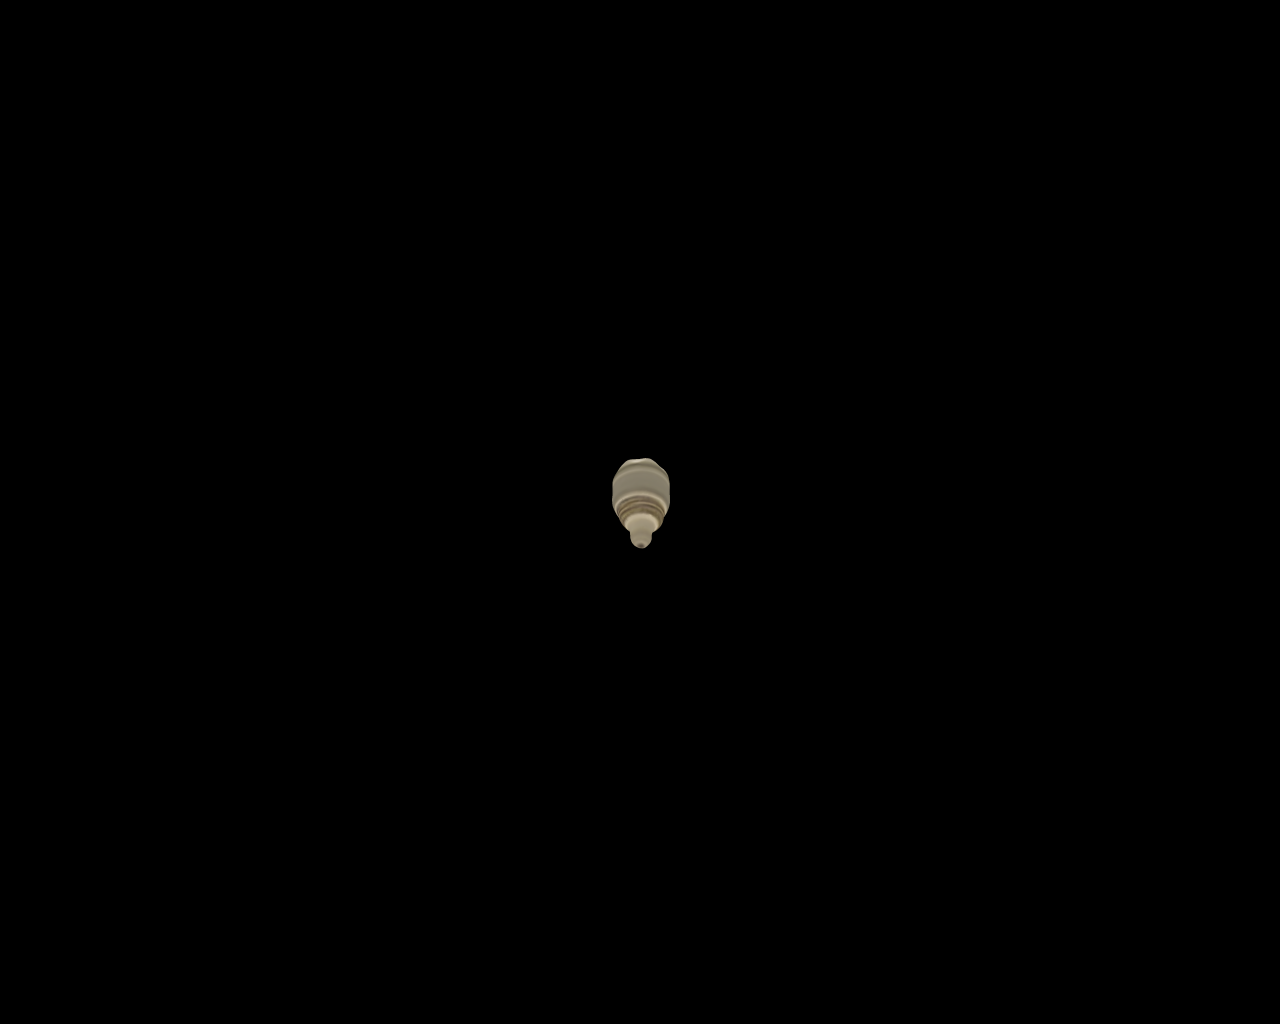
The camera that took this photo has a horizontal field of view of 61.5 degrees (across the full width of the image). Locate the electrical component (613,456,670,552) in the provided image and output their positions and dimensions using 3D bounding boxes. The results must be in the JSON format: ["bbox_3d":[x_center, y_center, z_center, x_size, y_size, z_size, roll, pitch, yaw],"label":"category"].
[{"bbox_3d":[0.001,-0.003,0.650,0.035,0.061,0.035,0,-41,0],"label":"electrical component"}]
